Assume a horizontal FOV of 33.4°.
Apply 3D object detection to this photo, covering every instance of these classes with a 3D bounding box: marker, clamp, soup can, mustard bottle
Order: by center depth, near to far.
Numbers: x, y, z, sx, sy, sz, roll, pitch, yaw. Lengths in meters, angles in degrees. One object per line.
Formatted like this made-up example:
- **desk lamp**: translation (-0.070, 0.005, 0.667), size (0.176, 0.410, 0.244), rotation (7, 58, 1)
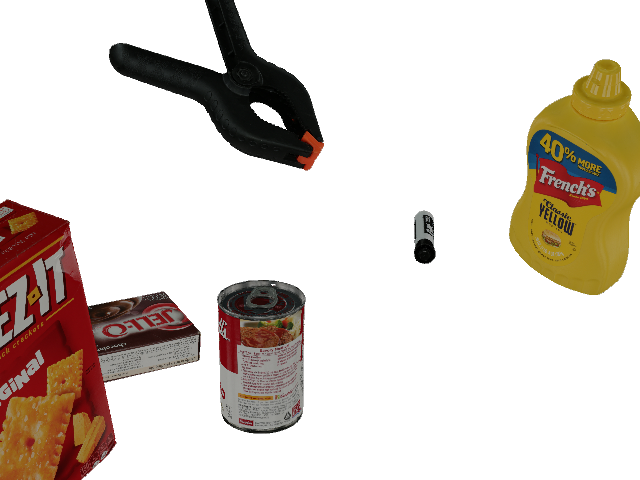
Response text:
- **mustard bottle**: translation (0.199, -0.052, 0.808), size (0.058, 0.192, 0.096), rotation (-31, 52, -29)
- **clamp**: translation (-0.061, -0.127, 0.815), size (0.171, 0.120, 0.039), rotation (37, -26, -2)
- **soup can**: translation (-0.046, 0.090, 0.835), size (0.068, 0.102, 0.068), rotation (1, 22, 0)
- **marker**: translation (0.095, -0.004, 0.983), size (0.020, 0.020, 0.121), rotation (0, 16, 5)

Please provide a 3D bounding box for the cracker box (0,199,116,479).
- **cracker box**: translation (-0.230, 0.106, 0.743), size (0.072, 0.214, 0.164), rotation (16, 38, 27)

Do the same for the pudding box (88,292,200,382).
- **pudding box**: translation (-0.184, 0.093, 1.034), size (0.113, 0.039, 0.090), rotation (-13, 29, -28)
